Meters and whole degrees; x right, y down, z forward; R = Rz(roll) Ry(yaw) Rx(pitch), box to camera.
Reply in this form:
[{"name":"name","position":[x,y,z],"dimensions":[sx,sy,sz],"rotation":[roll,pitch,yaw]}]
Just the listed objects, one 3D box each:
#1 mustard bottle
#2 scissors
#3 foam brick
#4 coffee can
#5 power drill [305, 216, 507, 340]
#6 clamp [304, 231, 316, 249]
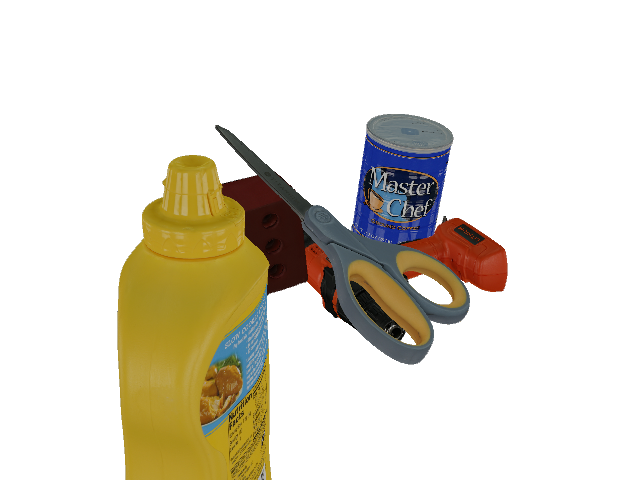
[{"name":"mustard bottle","position":[-0.052,0.056,0.455],"dimensions":[0.058,0.192,0.096],"rotation":[9,26,16]},{"name":"scissors","position":[0.018,-0.007,0.657],"dimensions":[0.096,0.202,0.016],"rotation":[-8,-40,-37]},{"name":"foam brick","position":[-0.045,-0.005,0.826],"dimensions":[0.053,0.078,0.051],"rotation":[-17,31,-18]},{"name":"coffee can","position":[0.096,-0.068,1.277],"dimensions":[0.102,0.140,0.103],"rotation":[6,28,-3]},{"name":"power drill","position":[0.092,0.037,1.080],"dimensions":[0.187,0.057,0.185],"rotation":[-12,28,-22]},{"name":"clamp","position":[-0.068,0.028,1.240],"dimensions":[0.120,0.039,0.171],"rotation":[-7,36,24]}]
